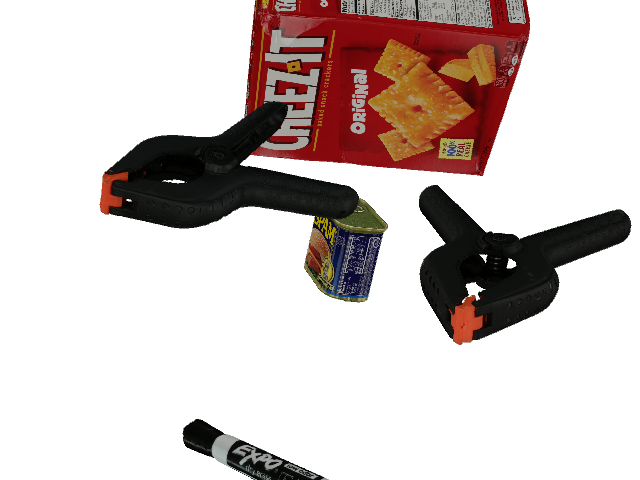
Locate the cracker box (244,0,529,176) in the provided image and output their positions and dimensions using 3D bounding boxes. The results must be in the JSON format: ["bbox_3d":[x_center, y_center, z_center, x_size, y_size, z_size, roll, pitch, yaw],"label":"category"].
[{"bbox_3d":[0.048,-0.136,0.880,0.213,0.072,0.164,4,-38,-5],"label":"cracker box"}]

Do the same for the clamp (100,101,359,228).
[{"bbox_3d":[-0.070,-0.053,0.731,0.171,0.039,0.120,-4,38,-24],"label":"clamp"}]

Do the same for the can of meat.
[{"bbox_3d":[0.023,0.007,1.114,0.057,0.084,0.102,5,21,-19],"label":"can of meat"}]

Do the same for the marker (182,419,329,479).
[{"bbox_3d":[-0.035,0.130,0.615,0.121,0.020,0.020,16,10,38],"label":"marker"}]

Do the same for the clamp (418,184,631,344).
[{"bbox_3d":[0.119,0.011,0.768,0.165,0.036,0.209,11,28,26],"label":"clamp"}]
